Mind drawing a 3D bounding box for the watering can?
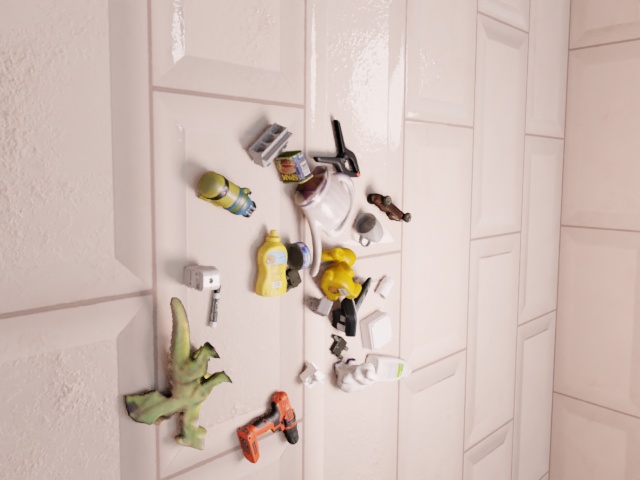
[{"bbox_3d":[0.005,-0.080,1.590,0.104,0.354,0.221,0,-36,45],"label":"watering can"}]

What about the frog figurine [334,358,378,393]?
[{"bbox_3d":[0.133,0.464,1.728,0.160,0.124,0.136,9,-15,47],"label":"frog figurine"}]

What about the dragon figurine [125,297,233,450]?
[{"bbox_3d":[-0.367,0.361,1.288,0.246,0.404,0.122,-36,26,-27],"label":"dragon figurine"}]
